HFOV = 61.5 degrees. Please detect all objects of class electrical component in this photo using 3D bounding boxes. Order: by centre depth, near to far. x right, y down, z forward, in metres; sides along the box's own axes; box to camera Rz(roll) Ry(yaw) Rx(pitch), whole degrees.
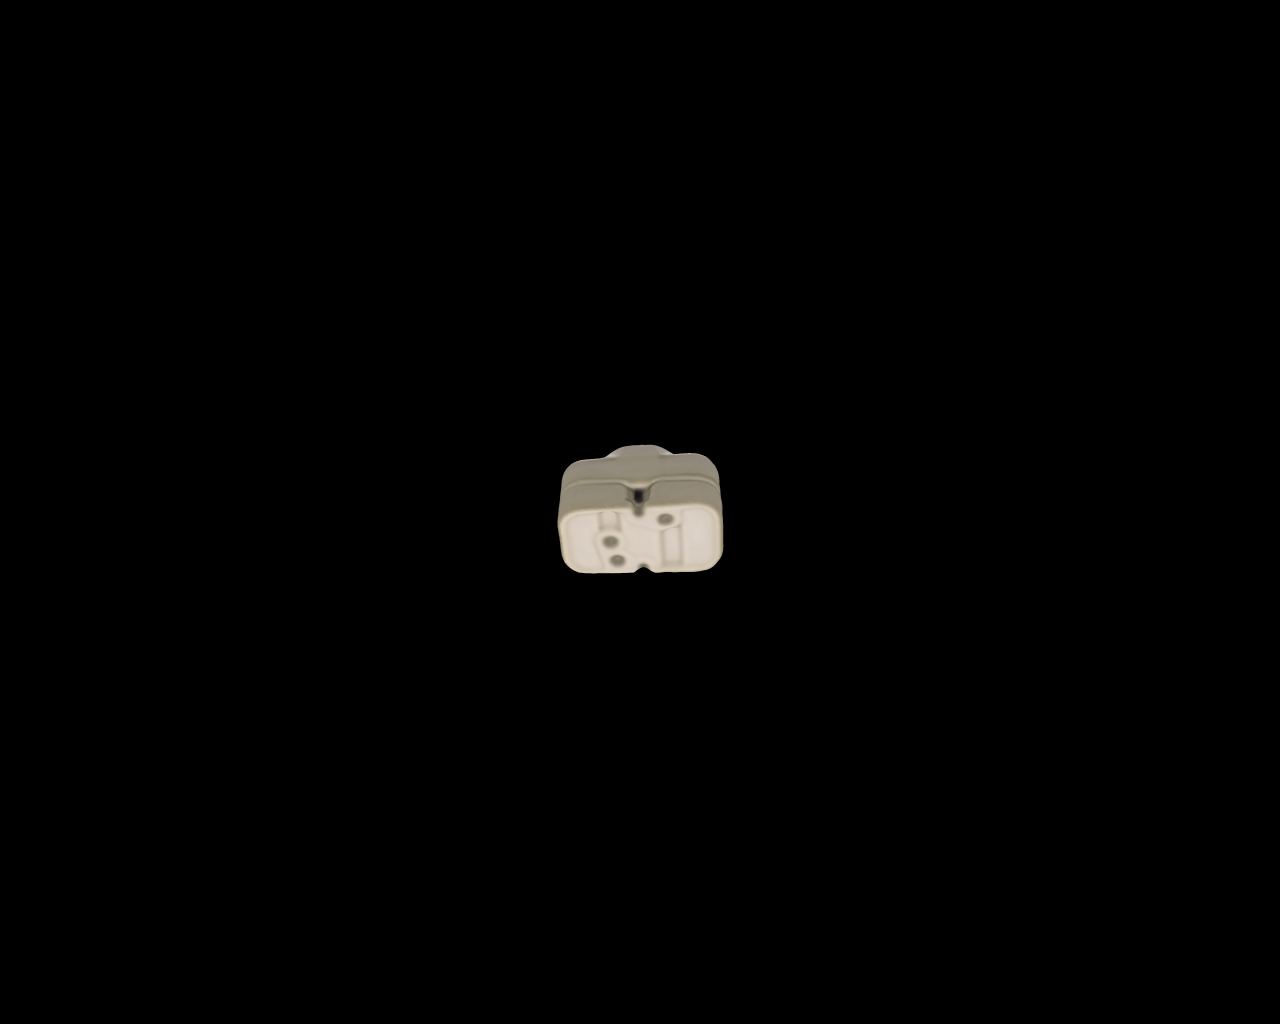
[{"bbox_3d":[0.001,-0.003,0.650,0.095,0.053,0.059,-2,40,2],"label":"electrical component"}]
